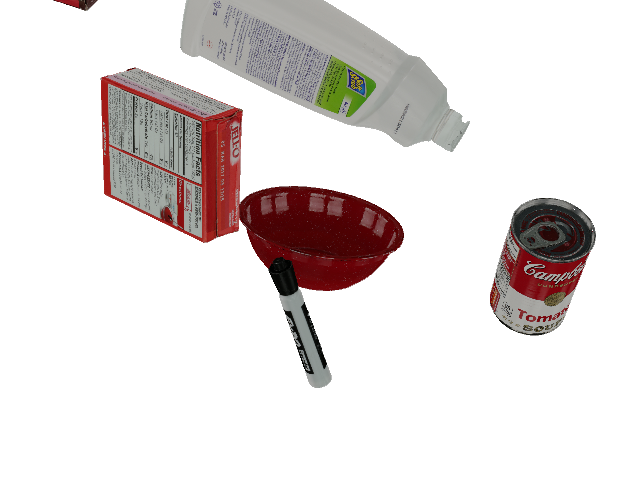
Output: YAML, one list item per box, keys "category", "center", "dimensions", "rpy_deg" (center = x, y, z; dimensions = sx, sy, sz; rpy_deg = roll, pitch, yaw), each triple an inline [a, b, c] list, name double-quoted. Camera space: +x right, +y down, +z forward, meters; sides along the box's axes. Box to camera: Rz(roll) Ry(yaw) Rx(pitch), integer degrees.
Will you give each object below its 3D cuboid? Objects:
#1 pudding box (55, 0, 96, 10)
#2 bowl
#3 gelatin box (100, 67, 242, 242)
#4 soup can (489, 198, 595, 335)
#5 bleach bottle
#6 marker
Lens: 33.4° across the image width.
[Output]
- category: "pudding box"
  center: [-0.193, -0.223, 0.806]
  dimensions: [0.090, 0.039, 0.113]
  rpy_deg: [18, 38, 5]
- category: "bowl"
  center: [-0.003, 0.003, 1.033]
  dimensions: [0.162, 0.055, 0.162]
  rpy_deg: [8, 25, -4]
- category: "gelatin box"
  center: [-0.083, -0.048, 0.593]
  dimensions: [0.089, 0.073, 0.030]
  rpy_deg: [24, 34, 34]
- category: "soup can"
  center: [0.183, 0.023, 0.890]
  dimensions: [0.068, 0.068, 0.102]
  rpy_deg: [0, -41, -5]
- category: "bleach bottle"
  center: [0.006, -0.144, 0.890]
  dimensions: [0.251, 0.068, 0.103]
  rpy_deg: [31, -35, 7]
- category: "marker"
  center: [-0.016, 0.064, 0.823]
  dimensions: [0.020, 0.121, 0.020]
  rpy_deg: [-13, 32, 8]
